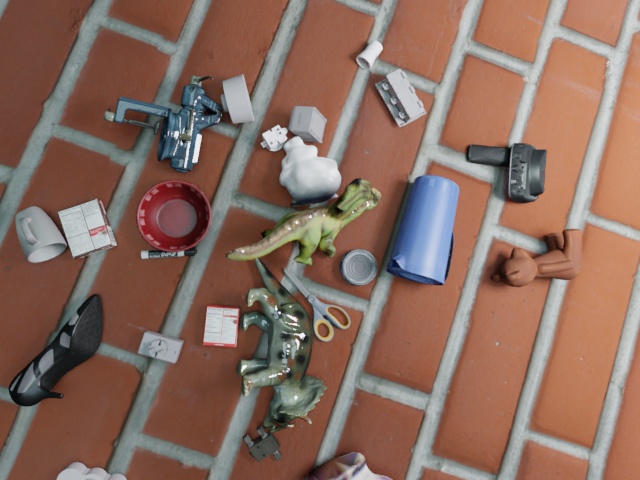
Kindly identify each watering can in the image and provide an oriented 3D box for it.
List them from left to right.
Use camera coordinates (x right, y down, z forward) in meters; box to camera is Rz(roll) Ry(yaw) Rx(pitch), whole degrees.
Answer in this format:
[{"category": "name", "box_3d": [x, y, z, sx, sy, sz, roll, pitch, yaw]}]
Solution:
[{"category": "watering can", "box_3d": [0.024, 0.602, 1.101, 0.349, 0.103, 0.225, -24, 86, -10]}]

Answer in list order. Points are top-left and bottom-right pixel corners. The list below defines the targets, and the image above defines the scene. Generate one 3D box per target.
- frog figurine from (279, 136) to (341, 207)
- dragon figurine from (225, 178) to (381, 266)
[{"category": "frog figurine", "box_3d": [-0.027, -0.161, 1.180, 0.137, 0.124, 0.158, -12, 98, 11]}, {"category": "dragon figurine", "box_3d": [0.003, -0.055, 1.085, 0.239, 0.413, 0.123, -46, 74, 29]}]
